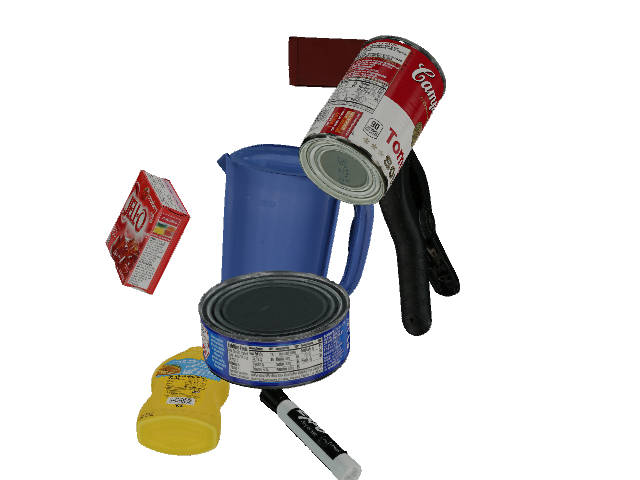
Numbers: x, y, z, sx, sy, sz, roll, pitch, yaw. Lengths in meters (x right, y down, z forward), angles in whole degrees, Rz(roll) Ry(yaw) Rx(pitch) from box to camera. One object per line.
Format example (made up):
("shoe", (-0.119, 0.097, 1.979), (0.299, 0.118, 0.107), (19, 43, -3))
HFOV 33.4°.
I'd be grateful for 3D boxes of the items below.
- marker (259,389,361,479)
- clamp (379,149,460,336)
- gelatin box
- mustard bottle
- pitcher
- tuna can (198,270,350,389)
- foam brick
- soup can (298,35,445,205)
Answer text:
("marker", (-0.011, 0.148, 0.831), (0.020, 0.020, 0.121), (0, 26, -39))
("clamp", (0.078, -0.004, 0.923), (0.039, 0.171, 0.120), (-15, 18, 19))
("gelatin box", (-0.143, -0.009, 0.872), (0.030, 0.073, 0.089), (21, 14, -28))
("mustard bottle", (-0.162, 0.185, 1.308), (0.096, 0.058, 0.191), (2, 25, 1))
("pitcher", (-0.040, 0.023, 1.178), (0.144, 0.243, 0.149), (0, 19, -21))
("tuna can", (-0.025, 0.050, 0.606), (0.086, 0.034, 0.086), (-2, 23, 0))
("foam brick", (0.008, -0.187, 1.120), (0.078, 0.051, 0.053), (1, 11, -10))
("soup can", (0.036, -0.083, 0.738), (0.068, 0.102, 0.068), (23, -30, 14))
